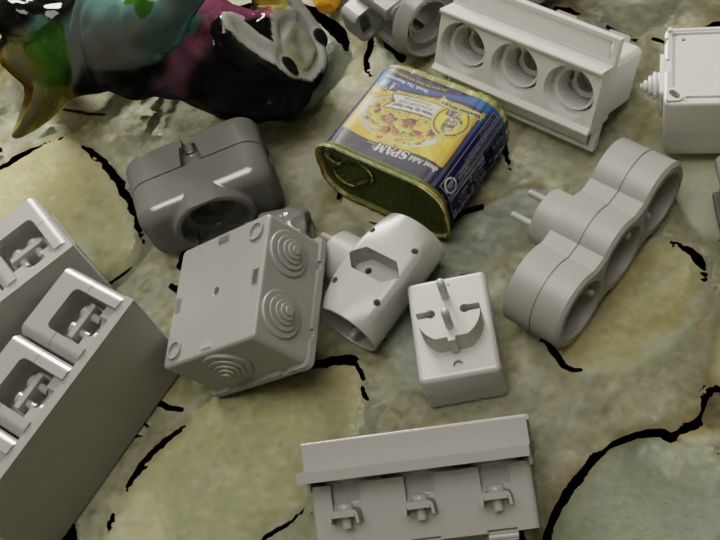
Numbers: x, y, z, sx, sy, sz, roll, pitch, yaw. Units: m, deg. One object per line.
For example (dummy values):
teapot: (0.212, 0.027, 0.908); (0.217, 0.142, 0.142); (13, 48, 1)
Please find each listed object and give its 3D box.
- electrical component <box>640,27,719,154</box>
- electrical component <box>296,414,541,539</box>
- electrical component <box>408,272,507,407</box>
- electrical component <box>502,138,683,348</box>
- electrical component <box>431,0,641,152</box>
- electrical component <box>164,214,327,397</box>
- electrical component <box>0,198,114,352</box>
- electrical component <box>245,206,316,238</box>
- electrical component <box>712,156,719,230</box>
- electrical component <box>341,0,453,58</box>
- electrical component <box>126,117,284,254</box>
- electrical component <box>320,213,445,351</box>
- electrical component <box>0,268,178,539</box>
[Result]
electrical component: (0.225, -0.110, 0.671); (0.096, 0.061, 0.061); (1, 59, 16)
electrical component: (0.035, 0.118, 0.587); (0.121, 0.079, 0.063); (-9, 81, 10)
electrical component: (0.054, 0.032, 0.625); (0.047, 0.076, 0.065); (-11, 59, 8)
electrical component: (0.128, -0.025, 0.653); (0.074, 0.052, 0.138); (31, 72, 28)
electrical component: (0.117, -0.141, 0.712); (0.121, 0.078, 0.063); (29, 42, 27)
electrical component: (-0.071, 0.022, 0.659); (0.100, 0.048, 0.099); (-21, 52, 39)
electrical component: (-0.240, 0.034, 0.694); (0.150, 0.089, 0.061); (-39, 59, -9)
electrical component: (-0.062, -0.021, 0.711); (0.061, 0.035, 0.035); (-10, 59, 11)
electrical component: (0.258, -0.037, 0.626); (0.089, 0.050, 0.055); (-7, 58, 11)
electrical component: (0.035, -0.188, 0.769); (0.078, 0.058, 0.057); (-40, 56, -9)
electrical component: (-0.104, -0.053, 0.729); (0.095, 0.053, 0.059); (-22, 58, 2)
electrical component: (0.000, 0.000, 0.677); (0.079, 0.043, 0.077); (28, 71, 29)
electrical component: (-0.186, 0.085, 0.650); (0.062, 0.089, 0.150); (25, 69, 26)
